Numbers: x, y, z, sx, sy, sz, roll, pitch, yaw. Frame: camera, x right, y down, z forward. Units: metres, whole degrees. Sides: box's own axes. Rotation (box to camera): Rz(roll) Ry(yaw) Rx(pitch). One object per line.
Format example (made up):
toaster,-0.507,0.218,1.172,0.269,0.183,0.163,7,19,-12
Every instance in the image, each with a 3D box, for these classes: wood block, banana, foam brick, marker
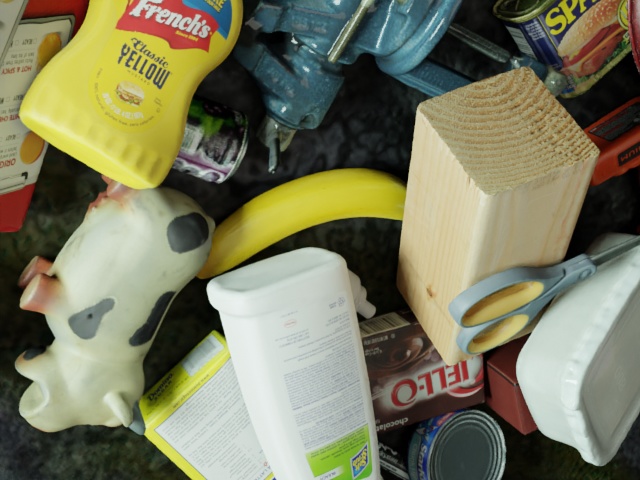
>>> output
wood block,0.119,-0.011,0.769,0.090,0.091,0.206,-21,146,-16
banana,-0.003,-0.017,0.805,0.197,0.037,0.069,-9,109,-18
foam brick,0.169,0.117,0.892,0.053,0.078,0.051,-21,111,-14
marker,0.047,0.179,0.897,0.121,0.020,0.020,33,93,-26

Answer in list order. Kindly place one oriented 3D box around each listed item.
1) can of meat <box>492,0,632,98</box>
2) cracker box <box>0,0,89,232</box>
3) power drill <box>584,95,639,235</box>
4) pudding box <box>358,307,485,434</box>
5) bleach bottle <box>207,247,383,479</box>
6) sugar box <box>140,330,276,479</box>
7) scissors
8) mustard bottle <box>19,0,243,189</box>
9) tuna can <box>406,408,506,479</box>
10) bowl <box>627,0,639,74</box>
can of meat,0.197,-0.172,0.821,0.102,0.057,0.084,-41,118,-4
cracker box,-0.221,-0.113,0.627,0.072,0.164,0.214,24,101,20
power drill,0.267,-0.012,0.901,0.184,0.057,0.187,-34,117,-8
pudding box,0.078,0.101,0.873,0.113,0.039,0.090,-13,111,-17
bleach bottle,-0.008,0.138,0.795,0.102,0.068,0.251,-19,109,-25
sugar box,-0.057,0.163,0.839,0.093,0.048,0.176,-42,119,-7
scissors,0.177,0.034,0.775,0.201,0.016,0.096,-15,145,-23
mustard bottle,-0.102,-0.135,0.672,0.096,0.058,0.191,31,77,-22
tuna can,0.115,0.184,0.903,0.085,0.034,0.086,-2,94,-33
bowl,0.299,-0.187,0.820,0.161,0.055,0.162,-11,106,-44
